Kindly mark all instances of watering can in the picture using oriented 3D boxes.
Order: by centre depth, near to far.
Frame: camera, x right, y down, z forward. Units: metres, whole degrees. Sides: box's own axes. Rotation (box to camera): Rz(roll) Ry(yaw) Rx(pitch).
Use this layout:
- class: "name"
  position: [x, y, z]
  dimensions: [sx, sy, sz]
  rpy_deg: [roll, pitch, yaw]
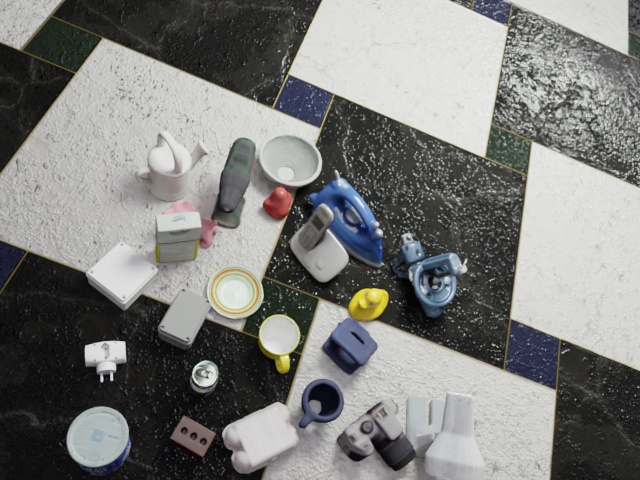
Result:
- class: "watering can"
  position: [-0.348, -0.186, 1.349]
  dimensions: [0.101, 0.194, 0.173]
  rpy_deg: [37, 59, 5]

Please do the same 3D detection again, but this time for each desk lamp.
- class: "desk lamp"
  position: [0.262, 0.414, 1.210]
  dimensions: [0.118, 0.213, 0.203]
  rpy_deg: [11, 60, -11]

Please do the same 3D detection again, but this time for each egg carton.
- class: "egg carton"
  position: [-0.119, 0.409, 1.179]
  dimensions: [0.151, 0.069, 0.107]
  rpy_deg: [-20, 71, -25]

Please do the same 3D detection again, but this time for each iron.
- class: "iron"
  position: [0.092, -0.055, 1.447]
  dimensions: [0.119, 0.141, 0.258]
  rpy_deg: [-34, 77, -29]

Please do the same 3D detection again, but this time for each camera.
- class: "camera"
  position: [0.134, 0.430, 1.228]
  dimensions: [0.143, 0.100, 0.136]
  rpy_deg: [-30, 75, -28]

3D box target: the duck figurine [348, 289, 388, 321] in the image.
- class: "duck figurine"
  position: [0.126, 0.145, 1.384]
  dimensions: [0.105, 0.086, 0.077]
  rpy_deg: [-22, 71, -26]

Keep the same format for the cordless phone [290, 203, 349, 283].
- class: "cordless phone"
  position: [0.013, 0.005, 1.365]
  dimensions: [0.094, 0.185, 0.147]
  rpy_deg: [-36, 78, -29]

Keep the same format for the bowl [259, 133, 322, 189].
- class: "bowl"
  position: [-0.084, -0.195, 1.505]
  dimensions: [0.168, 0.074, 0.167]
  rpy_deg: [7, 61, -13]

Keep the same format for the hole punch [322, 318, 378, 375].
- class: "hole punch"
  position: [0.074, 0.235, 1.318]
  dimensions: [0.108, 0.091, 0.101]
  rpy_deg: [43, 59, 8]

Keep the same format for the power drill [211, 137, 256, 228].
- class: "power drill"
  position: [-0.204, -0.118, 1.349]
  dimensions: [0.076, 0.208, 0.229]
  rpy_deg: [14, 60, -9]

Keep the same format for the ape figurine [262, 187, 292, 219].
- class: "ape figurine"
  position: [-0.103, -0.101, 1.439]
  dimensions: [0.078, 0.092, 0.076]
  rpy_deg: [-5, 65, -19]

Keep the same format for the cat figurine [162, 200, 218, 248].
- class: "cat figurine"
  position: [-0.299, -0.048, 1.336]
  dimensions: [0.128, 0.117, 0.067]
  rpy_deg: [18, 59, -7]

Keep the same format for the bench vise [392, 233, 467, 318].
- class: "bench vise"
  position: [0.259, 0.070, 1.387]
  dimensions: [0.207, 0.219, 0.122]
  rpy_deg: [45, 60, 9]

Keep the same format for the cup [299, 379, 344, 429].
- class: "cup"
  position: [-0.011, 0.362, 1.223]
  dimensions: [0.091, 0.095, 0.118]
  rpy_deg: [41, 59, 7]
